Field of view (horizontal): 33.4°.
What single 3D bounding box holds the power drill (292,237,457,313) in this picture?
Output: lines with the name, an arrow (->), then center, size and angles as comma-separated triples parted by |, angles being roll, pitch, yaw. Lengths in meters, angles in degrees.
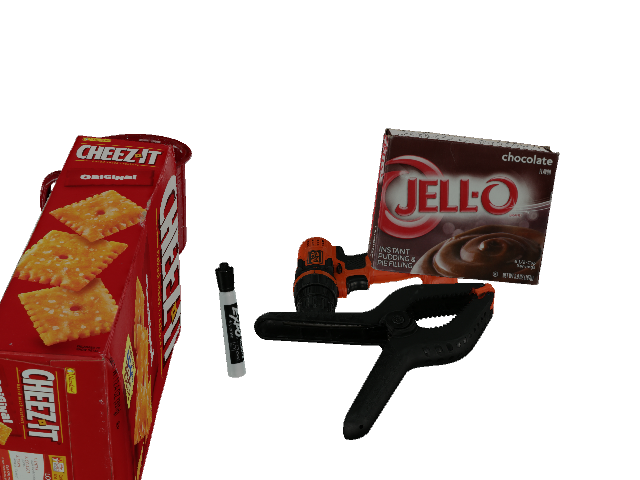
power drill -> 0.062, 0.048, 1.234 | 0.187, 0.057, 0.184 | -2, 28, 1

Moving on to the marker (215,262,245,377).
marker -> -0.093, 0.082, 1.098 | 0.020, 0.121, 0.020 | -5, 14, 1

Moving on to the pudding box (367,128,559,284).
pudding box -> 0.092, -0.023, 0.701 | 0.113, 0.090, 0.039 | 5, 16, -4

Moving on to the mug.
mug -> -0.158, -0.029, 0.828 | 0.117, 0.081, 0.093 | -3, 25, -11

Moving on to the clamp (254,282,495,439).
clamp -> 0.067, 0.089, 0.913 | 0.209, 0.036, 0.165 | -15, 37, -18

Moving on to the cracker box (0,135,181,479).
cracker box -> -0.131, 0.060, 0.635 | 0.072, 0.164, 0.213 | 5, 34, 0
